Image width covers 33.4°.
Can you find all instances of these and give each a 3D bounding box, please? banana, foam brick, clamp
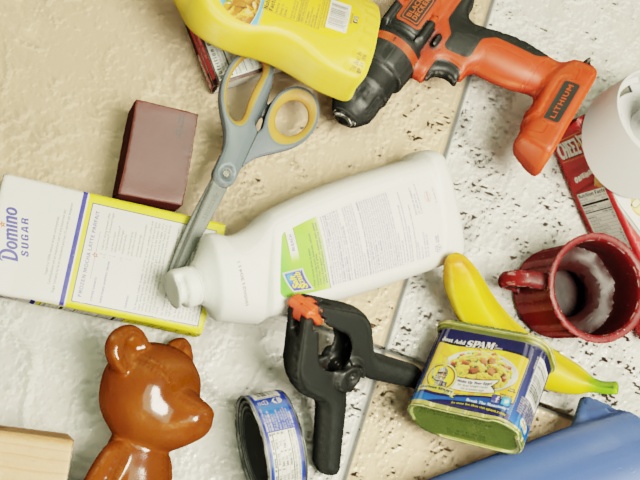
[{"bbox_3d":[0.165,0.078,0.913,0.197,0.070,0.037,37,45,-17],"label":"banana"},{"bbox_3d":[-0.132,-0.065,0.854,0.053,0.051,0.078,12,81,-16],"label":"foam brick"},{"bbox_3d":[0.025,0.100,0.853,0.120,0.039,0.171,-40,134,-26],"label":"clamp"}]

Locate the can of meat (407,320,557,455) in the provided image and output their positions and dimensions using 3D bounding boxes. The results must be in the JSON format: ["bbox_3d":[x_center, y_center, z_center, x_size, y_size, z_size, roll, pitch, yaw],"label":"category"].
[{"bbox_3d":[0.131,0.120,0.874,0.083,0.102,0.057,-62,145,-30],"label":"can of meat"}]

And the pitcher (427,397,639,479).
[{"bbox_3d":[0.166,0.242,0.865,0.242,0.149,0.145,-14,117,-14],"label":"pitcher"}]

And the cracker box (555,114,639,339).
[{"bbox_3d":[0.326,-0.036,0.973,0.164,0.072,0.214,-24,90,-18],"label":"cracker box"}]

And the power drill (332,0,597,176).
[{"bbox_3d":[0.124,-0.134,0.907,0.188,0.057,0.184,32,71,6],"label":"power drill"}]

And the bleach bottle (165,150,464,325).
[{"bbox_3d":[-0.006,0.001,0.850,0.250,0.068,0.102,-15,93,-28],"label":"bleach bottle"}]

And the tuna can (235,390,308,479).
[{"bbox_3d":[-0.039,0.161,0.837,0.033,0.086,0.086,-9,86,-19],"label":"tuna can"}]

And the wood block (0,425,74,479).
[{"bbox_3d":[-0.288,0.171,0.761,0.206,0.091,0.090,10,81,-15],"label":"wood block"}]

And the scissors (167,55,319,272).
[{"bbox_3d":[-0.057,-0.054,0.854,0.096,0.016,0.202,15,79,-22],"label":"scissors"}]

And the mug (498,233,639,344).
[{"bbox_3d":[0.210,0.043,0.924,0.117,0.082,0.093,7,82,-16],"label":"mug"}]

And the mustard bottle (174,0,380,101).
[{"bbox_3d":[-0.050,-0.183,0.839,0.191,0.058,0.096,21,53,-12],"label":"mustard bottle"}]

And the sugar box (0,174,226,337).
[{"bbox_3d":[-0.170,0.014,0.837,0.176,0.048,0.093,13,78,-12],"label":"sugar box"}]

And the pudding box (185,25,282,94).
[{"bbox_3d":[-0.054,-0.183,0.897,0.113,0.039,0.090,-21,92,-15],"label":"pudding box"}]
